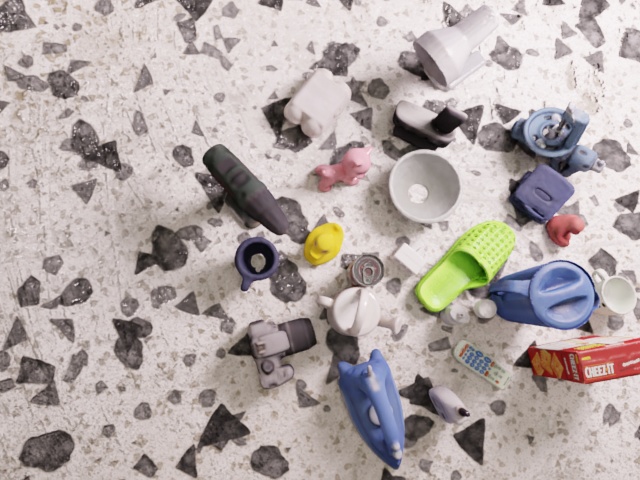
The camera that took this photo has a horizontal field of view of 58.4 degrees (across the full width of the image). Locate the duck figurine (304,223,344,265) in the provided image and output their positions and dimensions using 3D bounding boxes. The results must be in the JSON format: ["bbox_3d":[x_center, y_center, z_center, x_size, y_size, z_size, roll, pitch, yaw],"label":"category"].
[{"bbox_3d":[0.011,0.004,1.237,0.077,0.086,0.104,41,81,1],"label":"duck figurine"}]

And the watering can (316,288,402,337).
[{"bbox_3d":[0.081,0.147,1.171,0.173,0.194,0.101,-3,83,-6],"label":"watering can"}]

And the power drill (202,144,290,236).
[{"bbox_3d":[-0.145,-0.087,1.171,0.076,0.208,0.229,-42,88,-9],"label":"power drill"}]

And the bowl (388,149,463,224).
[{"bbox_3d":[0.227,-0.113,1.281,0.167,0.074,0.167,1,82,-6],"label":"bowl"}]

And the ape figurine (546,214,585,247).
[{"bbox_3d":[0.562,-0.028,1.295,0.078,0.092,0.076,-43,88,-9],"label":"ape figurine"}]

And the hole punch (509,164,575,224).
[{"bbox_3d":[0.503,-0.103,1.299,0.108,0.091,0.101,37,81,0],"label":"hole punch"}]

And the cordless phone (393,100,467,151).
[{"bbox_3d":[0.240,-0.270,1.247,0.147,0.185,0.094,22,81,-2],"label":"cordless phone"}]

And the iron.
[{"bbox_3d":[0.128,0.362,1.174,0.119,0.141,0.258,-20,85,-8],"label":"iron"}]

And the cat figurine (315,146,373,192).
[{"bbox_3d":[0.056,-0.158,1.247,0.128,0.117,0.067,-17,84,-8],"label":"cat figurine"}]

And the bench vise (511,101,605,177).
[{"bbox_3d":[0.550,-0.232,1.256,0.207,0.219,0.121,16,81,-3],"label":"bench vise"}]

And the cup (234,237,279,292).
[{"bbox_3d":[-0.137,0.056,1.211,0.091,0.095,0.118,22,81,-2],"label":"cup"}]

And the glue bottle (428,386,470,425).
[{"bbox_3d":[0.273,0.345,1.175,0.037,0.173,0.078,-25,85,-8],"label":"glue bottle"}]

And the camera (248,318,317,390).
[{"bbox_3d":[-0.073,0.225,1.192,0.137,0.100,0.143,-16,84,-8],"label":"camera"}]

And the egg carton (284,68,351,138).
[{"bbox_3d":[-0.004,-0.307,1.285,0.107,0.069,0.150,36,81,0],"label":"egg carton"}]

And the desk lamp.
[{"bbox_3d":[0.294,-0.416,1.257,0.203,0.213,0.118,-38,87,-9],"label":"desk lamp"}]
